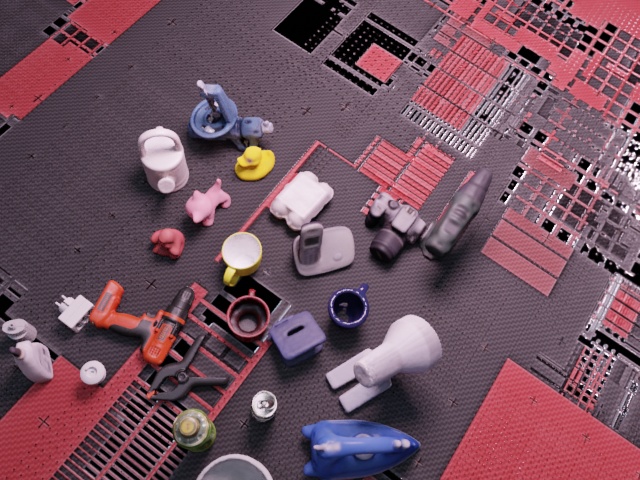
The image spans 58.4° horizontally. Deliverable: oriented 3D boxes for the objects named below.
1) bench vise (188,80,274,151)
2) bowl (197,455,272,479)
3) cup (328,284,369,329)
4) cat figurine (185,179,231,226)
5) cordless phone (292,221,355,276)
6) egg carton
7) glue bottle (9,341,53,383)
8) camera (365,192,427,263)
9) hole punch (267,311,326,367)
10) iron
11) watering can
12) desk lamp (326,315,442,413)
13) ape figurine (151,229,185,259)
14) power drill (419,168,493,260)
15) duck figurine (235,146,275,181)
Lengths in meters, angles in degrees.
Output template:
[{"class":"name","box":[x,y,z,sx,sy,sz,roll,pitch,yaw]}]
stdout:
[{"class":"bench vise","box":[-0.220,-0.311,1.382,0.207,0.220,0.121,-8,69,-10]},{"class":"bowl","box":[-0.169,0.513,1.127,0.167,0.075,0.167,2,67,-6]},{"class":"cup","box":[0.066,0.153,1.292,0.091,0.095,0.118,36,68,9]},{"class":"cat figurine","box":[-0.268,-0.089,1.340,0.067,0.118,0.128,32,68,7]},{"class":"cordless phone","box":[0.012,0.005,1.298,0.148,0.185,0.094,-16,70,-13]},{"class":"egg carton","box":[-0.045,-0.096,1.396,0.107,0.069,0.150,37,68,9]},{"class":"glue bottle","box":[-0.579,0.235,1.139,0.037,0.173,0.078,-15,70,-12]},{"class":"camera","box":[0.167,-0.026,1.375,0.143,0.101,0.137,35,68,8]},{"class":"hole punch","box":[-0.053,0.213,1.256,0.109,0.091,0.101,-26,73,-16]},{"class":"iron","box":[0.095,0.419,1.161,0.258,0.141,0.118,-1,68,-7]},{"class":"watering can","box":[-0.362,-0.190,1.329,0.101,0.194,0.172,-31,74,-17]},{"class":"desk lamp","box":[0.132,0.260,1.192,0.203,0.213,0.118,-28,73,-17]},{"class":"ape figurine","box":[-0.347,0.002,1.307,0.076,0.092,0.077,-32,74,-18]},{"class":"power drill","box":[0.309,-0.043,1.341,0.075,0.208,0.230,32,68,7]},{"class":"duck figurine","box":[-0.161,-0.200,1.416,0.105,0.086,0.077,-26,73,-16]}]
